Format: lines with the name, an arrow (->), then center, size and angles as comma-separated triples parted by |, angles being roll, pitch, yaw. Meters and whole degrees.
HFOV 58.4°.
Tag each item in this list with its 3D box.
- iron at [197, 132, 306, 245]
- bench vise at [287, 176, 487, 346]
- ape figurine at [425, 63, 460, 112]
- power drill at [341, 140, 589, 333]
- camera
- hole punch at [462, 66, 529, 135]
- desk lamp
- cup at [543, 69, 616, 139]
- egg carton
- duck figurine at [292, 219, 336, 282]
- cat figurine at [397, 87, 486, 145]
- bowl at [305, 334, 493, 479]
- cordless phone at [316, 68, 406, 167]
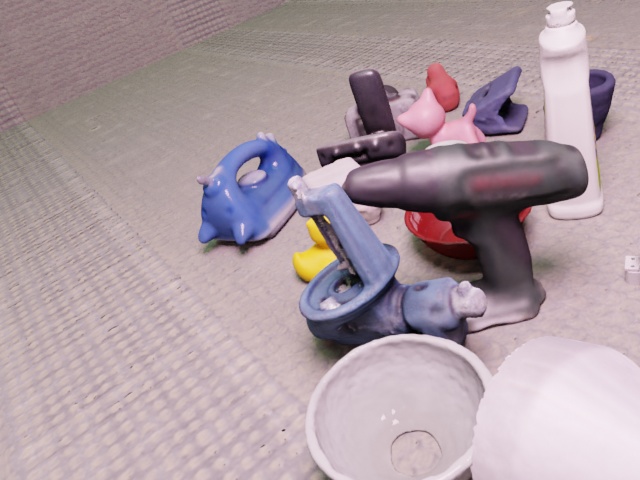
iron -> -0.108, -0.103, 0.947 | 0.118, 0.142, 0.259 | 2, 38, 31
bench vise -> 0.059, 0.025, 0.583 | 0.207, 0.220, 0.121 | -7, 34, 20
ape figurine -> 0.230, -0.298, 1.104 | 0.078, 0.092, 0.076 | -20, 32, 0
power drill -> 0.156, -0.008, 0.590 | 0.229, 0.209, 0.075 | -16, 32, 7
camera -> 0.128, -0.255, 1.087 | 0.142, 0.101, 0.137 | -6, 34, 22
hole punch -> 0.294, -0.235, 0.973 | 0.100, 0.091, 0.109 | -1, 36, 28
desk lamp -> 0.193, 0.167, 0.296 | 0.118, 0.214, 0.202 | -37, 35, -25
cup -> 0.379, -0.187, 0.849 | 0.118, 0.095, 0.091 | -31, 33, -18
egg carton -> 0.033, -0.069, 0.885 | 0.107, 0.069, 0.150 | -25, 32, -7
duck figurine -> 0.007, 0.003, 0.775 | 0.104, 0.086, 0.077 | -22, 32, -3
cat figurine -> 0.196, -0.190, 0.934 | 0.127, 0.118, 0.067 | -2, 36, 27
bowl -> 0.075, 0.165, 0.499 | 0.167, 0.075, 0.167 | -14, 32, 9
cordless phone -> 0.058, -0.187, 0.941 | 0.147, 0.185, 0.094 | -11, 33, 15
